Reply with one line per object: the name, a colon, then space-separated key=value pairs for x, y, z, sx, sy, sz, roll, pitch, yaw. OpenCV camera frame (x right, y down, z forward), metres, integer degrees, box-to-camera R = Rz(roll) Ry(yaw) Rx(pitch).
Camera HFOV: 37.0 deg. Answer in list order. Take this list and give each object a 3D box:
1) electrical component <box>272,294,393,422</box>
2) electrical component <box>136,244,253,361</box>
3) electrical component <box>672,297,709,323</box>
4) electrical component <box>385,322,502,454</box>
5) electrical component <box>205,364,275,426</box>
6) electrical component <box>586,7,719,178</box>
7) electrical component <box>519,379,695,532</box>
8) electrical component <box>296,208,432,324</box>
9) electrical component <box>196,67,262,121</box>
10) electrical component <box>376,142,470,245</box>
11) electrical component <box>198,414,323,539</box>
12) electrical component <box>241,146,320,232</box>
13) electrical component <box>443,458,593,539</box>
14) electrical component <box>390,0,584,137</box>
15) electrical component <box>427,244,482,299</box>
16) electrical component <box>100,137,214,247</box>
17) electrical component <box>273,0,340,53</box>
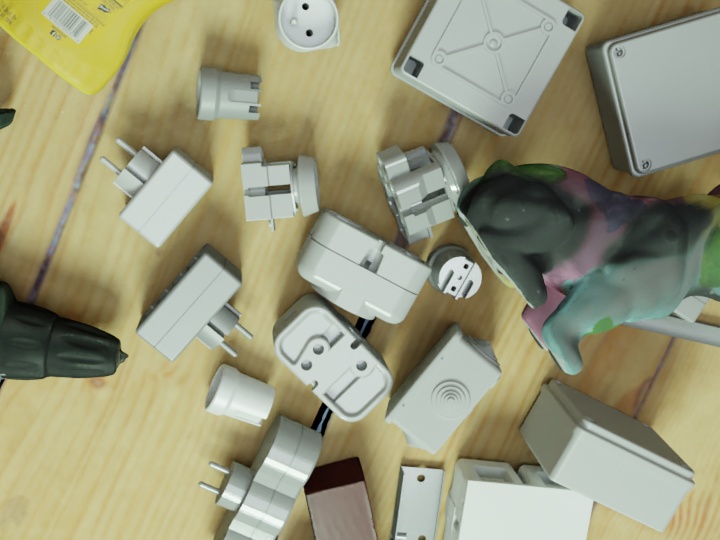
electrical component: x=-0.023 y=0.068 z=0.855 sx=0.054 sy=0.059 sz=0.095 roll=-44 pitch=102 yaw=3
electrical component: x=-0.119 y=0.037 z=0.845 sx=0.076 sy=0.047 sz=0.083 roll=41 pitch=94 yaw=-12
electrical component: x=0.252 y=-0.013 z=0.878 sx=0.083 sy=0.047 sz=0.075 roll=31 pitch=95 yaw=-11
electrical component: x=0.067 y=0.093 z=0.851 sx=0.048 sy=0.100 sz=0.099 roll=39 pitch=94 yaw=1
electrical component: x=-0.096 y=0.102 z=0.864 sx=0.046 sy=0.040 sz=0.040 roll=23 pitch=97 yaw=-15
electrical component: x=0.247 y=-0.141 z=0.849 sx=0.109 sy=0.056 sz=0.108 roll=-17 pitch=102 yaw=-3
electrical component: x=0.197 y=0.148 z=0.870 sx=0.109 sy=0.108 sz=0.056 roll=26 pitch=99 yaw=-10
electrical component: x=0.000 y=0.000 z=0.848 sx=0.095 sy=0.053 sz=0.059 roll=28 pitch=96 yaw=-11
electrical component: x=-0.100 y=-0.133 z=0.821 sx=0.046 sy=0.040 sz=0.040 roll=3 pitch=100 yaw=-13
electrical component: x=0.052 y=-0.065 z=0.839 sx=0.057 sy=0.058 sz=0.078 roll=-23 pitch=123 yaw=-5
electrical component: x=-0.093 y=0.179 z=0.871 sx=0.074 sy=0.052 sz=0.138 roll=26 pitch=96 yaw=-10
electrical component: x=-0.061 y=-0.064 z=0.835 sx=0.055 sy=0.048 sz=0.066 roll=-4 pitch=101 yaw=2
electrical component: x=0.122 y=0.259 z=0.906 sx=0.105 sy=0.060 sz=0.186 roll=7 pitch=99 yaw=-8
electrical component: x=0.097 y=-0.173 z=0.826 sx=0.109 sy=0.056 sz=0.108 roll=28 pitch=96 yaw=-10
electrical component: x=0.076 y=0.002 z=0.861 sx=0.040 sy=0.046 sz=0.040 roll=-1 pitch=100 yaw=-6
electrical component: x=-0.162 y=-0.068 z=0.821 sx=0.077 sy=0.047 sz=0.065 roll=40 pitch=94 yaw=-11
electrical component: x=-0.042 y=-0.202 z=0.795 sx=0.044 sy=0.077 sz=0.079 roll=-9 pitch=101 yaw=-5
